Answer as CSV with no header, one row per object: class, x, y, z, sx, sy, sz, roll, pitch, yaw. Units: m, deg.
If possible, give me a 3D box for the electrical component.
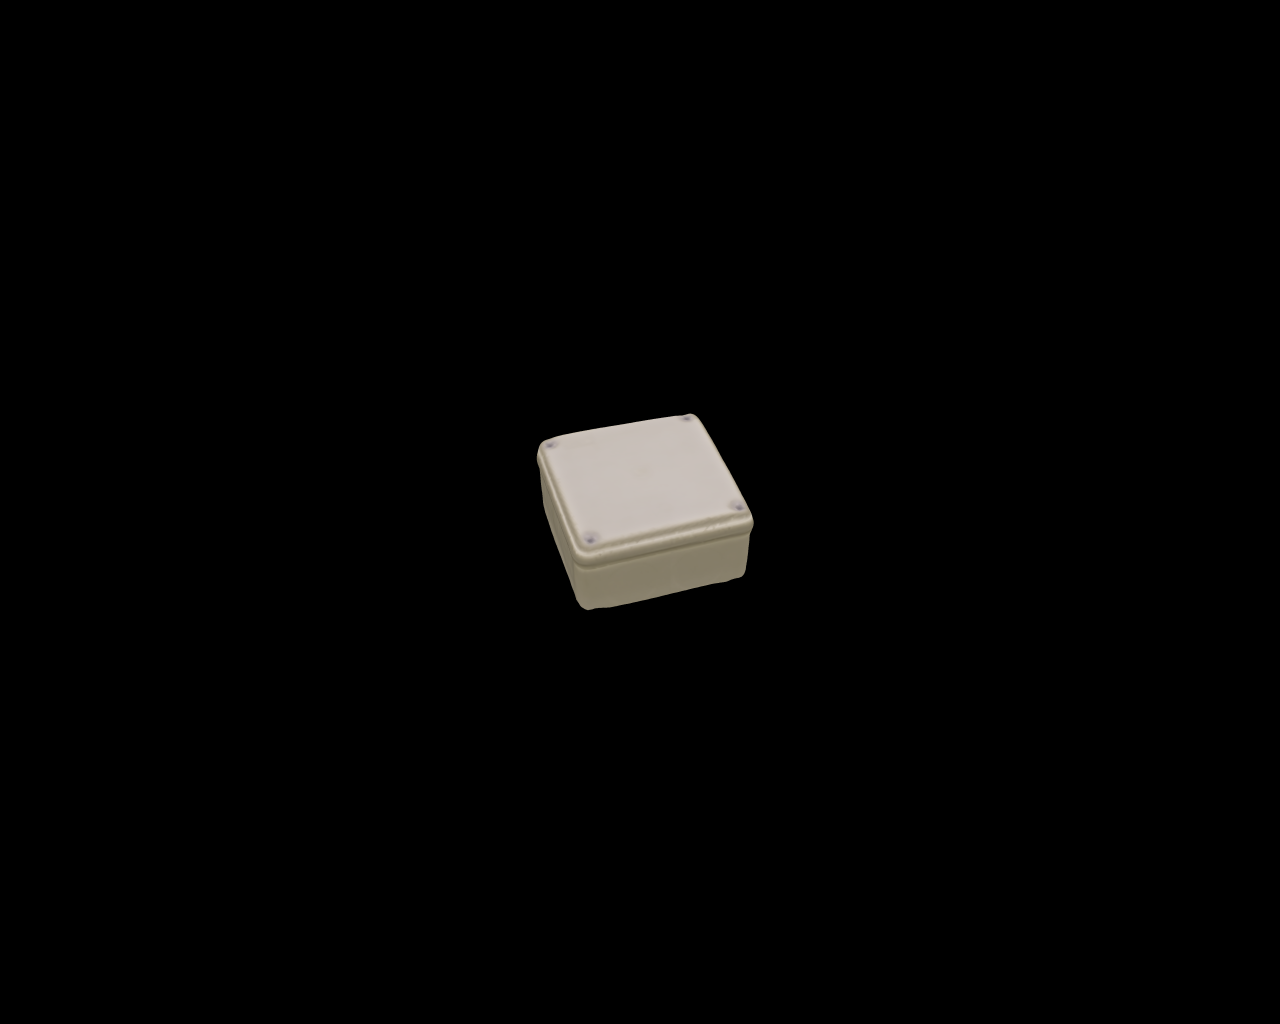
electrical component,0.001,-0.003,0.650,0.109,0.056,0.109,-11,43,-12
